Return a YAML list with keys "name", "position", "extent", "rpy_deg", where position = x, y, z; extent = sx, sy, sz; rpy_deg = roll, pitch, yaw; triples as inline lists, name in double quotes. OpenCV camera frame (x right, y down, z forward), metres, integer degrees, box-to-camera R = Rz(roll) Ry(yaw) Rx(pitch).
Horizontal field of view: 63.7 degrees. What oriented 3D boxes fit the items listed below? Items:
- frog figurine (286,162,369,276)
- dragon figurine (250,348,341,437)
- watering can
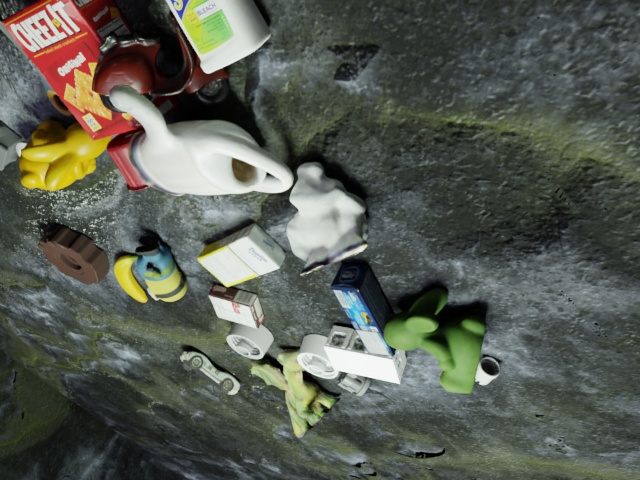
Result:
- name: "frog figurine"
  position: [0.002, -0.041, 0.811]
  extent: [0.136, 0.123, 0.160]
  rpy_deg: [-26, 82, 35]
- name: "dragon figurine"
  position: [-0.087, 0.397, 1.366]
  extent: [0.244, 0.124, 0.401]
  rpy_deg: [42, 141, 11]
- name: "watering can"
  position: [-0.190, -0.130, 0.734]
  extent: [0.224, 0.105, 0.345]
  rpy_deg: [3, 168, 36]
